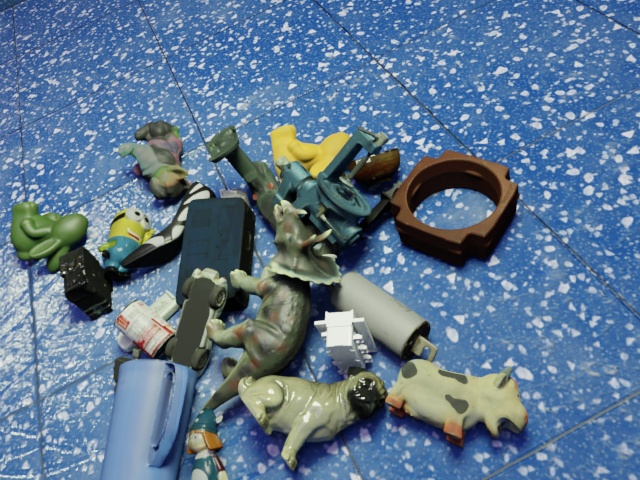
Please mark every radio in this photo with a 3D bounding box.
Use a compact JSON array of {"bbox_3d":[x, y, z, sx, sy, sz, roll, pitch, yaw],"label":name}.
[{"bbox_3d":[-0.204,0.028,1.074,0.131,0.073,0.229,-5,65,13],"label":"radio"}]

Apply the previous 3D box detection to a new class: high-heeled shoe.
[{"bbox_3d":[-0.334,-0.039,1.175,0.249,0.086,0.145,-24,67,-23],"label":"high-heeled shoe"}]

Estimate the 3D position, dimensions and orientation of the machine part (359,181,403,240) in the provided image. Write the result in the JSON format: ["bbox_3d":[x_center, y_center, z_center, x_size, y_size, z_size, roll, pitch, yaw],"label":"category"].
[{"bbox_3d":[0.114,-0.056,1.067,0.039,0.084,0.139,43,82,8],"label":"machine part"}]

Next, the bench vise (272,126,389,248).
[{"bbox_3d":[0.027,-0.115,0.983,0.240,0.129,0.224,-50,61,25],"label":"bench vise"}]

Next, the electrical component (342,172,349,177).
[{"bbox_3d":[0.044,-0.097,1.104,0.045,0.102,0.078,-10,41,15],"label":"electrical component"}]

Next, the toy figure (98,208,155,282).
[{"bbox_3d":[-0.436,0.006,1.189,0.089,0.082,0.180,-3,55,13],"label":"toy figure"}]

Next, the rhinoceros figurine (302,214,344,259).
[{"bbox_3d":[-0.002,-0.003,1.065,0.112,0.073,0.190,-2,50,3],"label":"rhinoceros figurine"}]

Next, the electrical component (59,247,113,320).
[{"bbox_3d":[-0.488,0.082,1.124,0.058,0.114,0.134,-24,52,-3],"label":"electrical component"}]

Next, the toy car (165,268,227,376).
[{"bbox_3d":[-0.222,0.150,0.971,0.074,0.056,0.201,17,91,19],"label":"toy car"}]

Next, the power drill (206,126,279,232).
[{"bbox_3d":[-0.138,-0.127,1.114,0.086,0.207,0.232,-39,37,11],"label":"power drill"}]

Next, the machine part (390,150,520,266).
[{"bbox_3d":[0.252,-0.063,1.013,0.201,0.087,0.201,24,62,31],"label":"machine part"}]

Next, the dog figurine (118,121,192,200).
[{"bbox_3d":[-0.364,-0.188,1.303,0.219,0.108,0.191,26,62,28],"label":"dog figurine"}]

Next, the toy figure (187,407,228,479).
[{"bbox_3d":[-0.173,0.339,0.831,0.064,0.057,0.154,-14,72,3],"label":"toy figure"}]

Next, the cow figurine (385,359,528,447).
[{"bbox_3d":[0.209,0.234,0.801,0.195,0.085,0.127,16,66,29],"label":"cow figurine"}]

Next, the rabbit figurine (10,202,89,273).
[{"bbox_3d":[-0.623,-0.015,1.240,0.170,0.121,0.159,-6,58,17],"label":"rabbit figurine"}]

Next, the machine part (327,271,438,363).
[{"bbox_3d":[0.101,0.126,0.920,0.079,0.079,0.243,-44,52,-17],"label":"machine part"}]

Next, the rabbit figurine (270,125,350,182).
[{"bbox_3d":[-0.011,-0.181,1.170,0.173,0.121,0.162,-14,55,6],"label":"rabbit figurine"}]

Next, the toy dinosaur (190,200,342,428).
[{"bbox_3d":[-0.081,0.143,0.911,0.192,0.131,0.404,2,69,42],"label":"toy dinosaur"}]

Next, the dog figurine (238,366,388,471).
[{"bbox_3d":[-0.011,0.239,0.839,0.190,0.121,0.172,-37,84,-17],"label":"dog figurine"}]

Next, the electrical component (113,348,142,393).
[{"bbox_3d":[-0.352,0.241,0.987,0.063,0.021,0.094,10,95,25],"label":"electrical component"}]
